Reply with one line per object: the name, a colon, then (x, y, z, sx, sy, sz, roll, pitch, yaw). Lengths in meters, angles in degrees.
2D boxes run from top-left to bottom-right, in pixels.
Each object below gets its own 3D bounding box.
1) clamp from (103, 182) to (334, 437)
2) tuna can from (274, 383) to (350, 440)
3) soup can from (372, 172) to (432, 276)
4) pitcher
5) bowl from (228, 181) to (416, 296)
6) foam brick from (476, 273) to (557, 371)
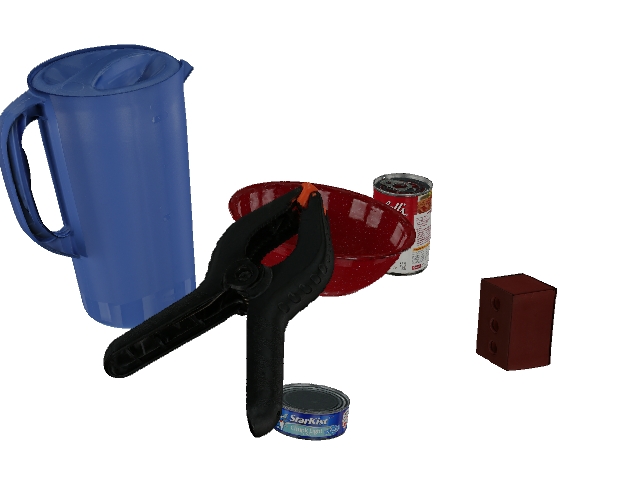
clamp: (-0.037, 0.039, 0.641, 0.120, 0.171, 0.039, 29, -24, 27)
tuna can: (-0.012, 0.184, 1.151, 0.086, 0.034, 0.086, 5, 12, -1)
soup can: (0.093, -0.019, 1.226, 0.068, 0.102, 0.068, 0, 24, 0)
pitcher: (-0.186, -0.043, 0.957, 0.149, 0.243, 0.145, -1, 28, 5)
bowl: (-0.002, 0.003, 0.911, 0.162, 0.055, 0.162, 9, 22, -4)
foam brick: (0.182, 0.076, 0.999, 0.051, 0.078, 0.053, -7, 18, -27)
